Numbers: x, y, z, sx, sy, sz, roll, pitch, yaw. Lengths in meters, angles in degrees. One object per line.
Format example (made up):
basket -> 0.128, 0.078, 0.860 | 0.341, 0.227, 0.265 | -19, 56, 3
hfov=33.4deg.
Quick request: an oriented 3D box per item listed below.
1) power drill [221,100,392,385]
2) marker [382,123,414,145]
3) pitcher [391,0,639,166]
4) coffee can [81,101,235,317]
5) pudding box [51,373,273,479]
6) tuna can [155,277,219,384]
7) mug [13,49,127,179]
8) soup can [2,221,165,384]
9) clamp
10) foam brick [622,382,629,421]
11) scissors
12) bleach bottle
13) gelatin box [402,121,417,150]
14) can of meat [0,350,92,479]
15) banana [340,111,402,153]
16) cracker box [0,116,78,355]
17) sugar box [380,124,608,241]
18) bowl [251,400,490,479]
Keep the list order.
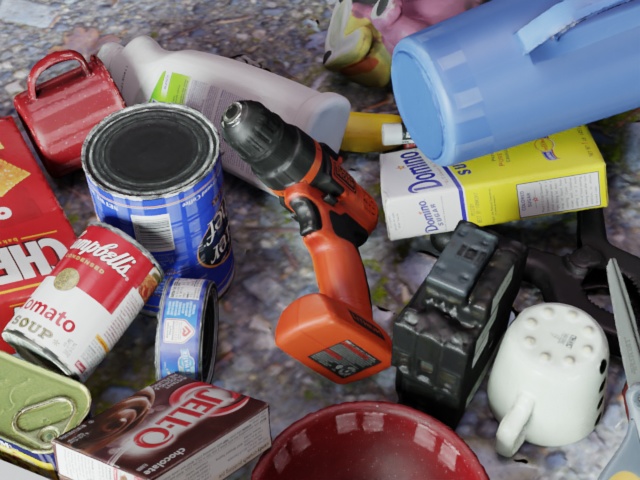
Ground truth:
power drill -> -0.005, 0.001, 0.798 | 0.057, 0.184, 0.187 | -26, 51, 25
marker -> 0.114, -0.094, 0.918 | 0.121, 0.020, 0.020 | -3, 49, -3
pitcher -> 0.187, -0.151, 0.849 | 0.242, 0.149, 0.145 | -21, 35, -11
coffee can -> -0.122, -0.022, 0.830 | 0.103, 0.140, 0.103 | -1, 49, 1
pudding box -> -0.099, 0.131, 0.687 | 0.090, 0.039, 0.113 | 10, 26, 37
tuna can -> -0.097, 0.070, 0.785 | 0.034, 0.086, 0.086 | 3, 49, 2
mug -> -0.218, -0.114, 0.934 | 0.081, 0.117, 0.093 | -27, 51, -15
soup can -> -0.167, 0.046, 0.757 | 0.069, 0.068, 0.102 | 25, 64, 22
clamp -> 0.196, 0.026, 0.849 | 0.164, 0.036, 0.210 | -18, 47, -12
foam brick -> 0.263, 0.113, 0.761 | 0.078, 0.051, 0.053 | 0, 46, 2
scissors -> 0.201, 0.122, 0.717 | 0.096, 0.016, 0.202 | -26, 83, -1
bleach bottle -> -0.099, -0.126, 0.950 | 0.251, 0.103, 0.067 | 29, 25, 25
gelatin box -> 0.117, -0.105, 0.946 | 0.089, 0.030, 0.073 | -3, 82, -6
can of meat -> -0.202, 0.131, 0.735 | 0.102, 0.084, 0.057 | 18, 52, 16
banana -> -0.003, -0.109, 0.978 | 0.198, 0.037, 0.069 | 11, 20, 7
cracker box -> -0.290, -0.001, 0.846 | 0.163, 0.072, 0.214 | -15, 48, -27
sugar box -> 0.138, -0.051, 0.878 | 0.176, 0.048, 0.093 | -7, 28, 5
bowl -> 0.033, 0.187, 0.699 | 0.162, 0.055, 0.162 | -1, 49, 1
